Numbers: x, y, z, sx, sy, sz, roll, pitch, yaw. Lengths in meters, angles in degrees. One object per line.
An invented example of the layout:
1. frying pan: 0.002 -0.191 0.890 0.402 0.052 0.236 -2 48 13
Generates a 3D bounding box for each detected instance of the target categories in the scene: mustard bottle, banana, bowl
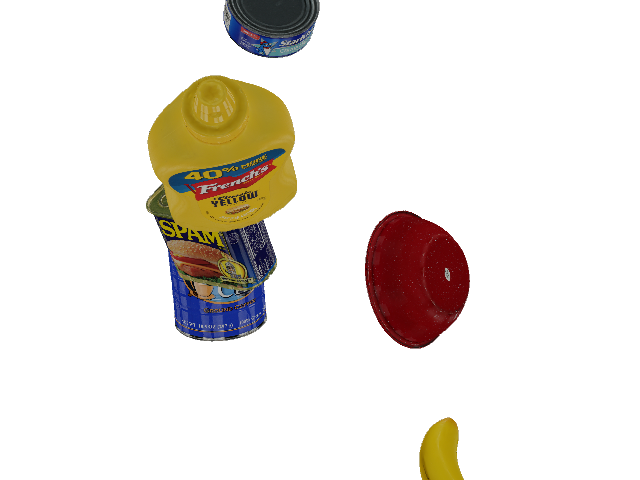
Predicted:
1. mustard bottle: -0.065 -0.061 0.714 0.096 0.058 0.191 -13 -16 -4
2. banana: 0.130 0.230 1.014 0.069 0.037 0.198 9 22 -20
3. bowl: 0.123 0.042 1.221 0.055 0.162 0.161 -11 -7 41

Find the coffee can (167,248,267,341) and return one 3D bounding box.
1. coffee can: -0.113 0.023 1.154 0.103 0.140 0.103 -2 23 1

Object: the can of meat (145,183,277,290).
1. can of meat: -0.095 -0.006 0.953 0.102 0.084 0.057 10 46 31

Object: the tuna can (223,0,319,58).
1. tuna can: -0.046 -0.209 0.977 0.086 0.086 0.034 0 -30 -13
